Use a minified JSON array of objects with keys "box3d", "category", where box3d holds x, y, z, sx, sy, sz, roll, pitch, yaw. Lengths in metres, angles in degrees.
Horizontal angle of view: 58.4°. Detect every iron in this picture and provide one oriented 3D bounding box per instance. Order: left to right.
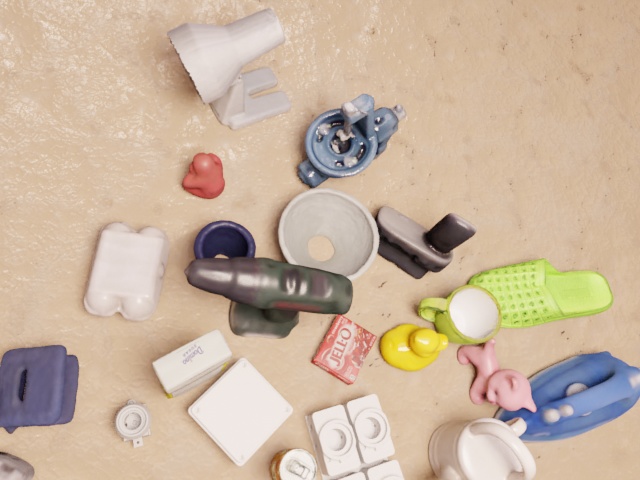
[{"box3d":[0.404,0.256,0.905,0.259,0.141,0.118,-17,74,-19],"category":"iron"}]

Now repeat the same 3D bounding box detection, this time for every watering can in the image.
[{"box3d":[0.232,0.311,0.814,0.101,0.194,0.173,35,66,2],"category":"watering can"}]

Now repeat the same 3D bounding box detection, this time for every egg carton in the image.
[{"box3d":[-0.287,0.046,0.862,0.107,0.069,0.150,8,68,-10],"category":"egg carton"}]

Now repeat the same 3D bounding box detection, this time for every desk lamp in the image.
[{"box3d":[-0.142,-0.283,0.944,0.203,0.213,0.118,-25,76,-20],"category":"desk lamp"}]

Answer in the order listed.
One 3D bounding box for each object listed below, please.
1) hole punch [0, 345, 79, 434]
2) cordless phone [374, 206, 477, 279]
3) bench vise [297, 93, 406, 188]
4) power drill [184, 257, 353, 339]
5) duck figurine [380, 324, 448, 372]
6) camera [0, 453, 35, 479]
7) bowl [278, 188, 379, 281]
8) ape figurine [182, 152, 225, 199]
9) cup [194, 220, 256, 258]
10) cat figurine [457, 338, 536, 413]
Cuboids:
[{"box3d":[-0.385,0.200,0.768,0.101,0.091,0.108,1,69,-13],"category":"hole punch"},{"box3d":[0.168,-0.021,0.932,0.147,0.185,0.094,29,66,-1],"category":"cordless phone"},{"box3d":[0.060,-0.195,0.955,0.121,0.219,0.208,37,66,3],"category":"bench vise"},{"box3d":[-0.077,0.083,0.821,0.230,0.208,0.075,4,68,-11],"category":"power drill"},{"box3d":[0.153,0.166,0.911,0.105,0.086,0.077,2,69,-13],"category":"duck figurine"},{"box3d":[-0.455,0.318,0.700,0.137,0.100,0.143,29,66,-1],"category":"camera"},{"box3d":[0.009,0.003,0.945,0.167,0.074,0.167,5,68,-11],"category":"bowl"},{"box3d":[-0.189,-0.111,0.934,0.078,0.092,0.076,-30,78,-22],"category":"ape figurine"},{"box3d":[-0.144,0.039,0.885,0.092,0.095,0.117,-19,75,-19],"category":"cup"},{"box3d":[0.284,0.216,0.905,0.067,0.117,0.128,-12,72,-17],"category":"cat figurine"}]
